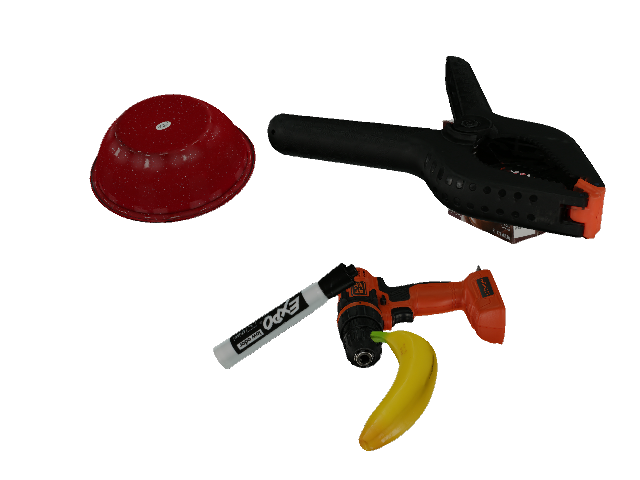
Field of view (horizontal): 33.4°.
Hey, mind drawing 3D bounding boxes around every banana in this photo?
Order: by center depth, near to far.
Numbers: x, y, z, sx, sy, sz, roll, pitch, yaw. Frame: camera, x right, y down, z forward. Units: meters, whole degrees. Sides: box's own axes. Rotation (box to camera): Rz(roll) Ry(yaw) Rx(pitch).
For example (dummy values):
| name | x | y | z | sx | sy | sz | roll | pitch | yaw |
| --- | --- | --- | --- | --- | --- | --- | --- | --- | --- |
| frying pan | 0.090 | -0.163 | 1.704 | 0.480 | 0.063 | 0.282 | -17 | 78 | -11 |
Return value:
| name | x | y | z | sx | sy | sz | roll | pitch | yaw |
| --- | --- | --- | --- | --- | --- | --- | --- | --- | --- |
| banana | 0.078 | 0.136 | 1.020 | 0.070 | 0.037 | 0.197 | -23 | 19 | 16 |

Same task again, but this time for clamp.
| name | x | y | z | sx | sy | sz | roll | pitch | yaw |
| --- | --- | --- | --- | --- | --- | --- | --- | --- | --- |
| clamp | 0.078 | -0.053 | 0.643 | 0.164 | 0.036 | 0.210 | -19 | 36 | -24 |

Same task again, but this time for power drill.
| name | x | y | z | sx | sy | sz | roll | pitch | yaw |
| --- | --- | --- | --- | --- | --- | --- | --- | --- | --- |
| power drill | 0.112 | 0.084 | 1.216 | 0.187 | 0.057 | 0.184 | -1 | 27 | -1 |

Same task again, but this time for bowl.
| name | x | y | z | sx | sy | sz | roll | pitch | yaw |
| --- | --- | --- | --- | --- | --- | --- | --- | --- | --- |
| bowl | -0.145 | -0.090 | 1.014 | 0.162 | 0.055 | 0.162 | -4 | 45 | 3 |

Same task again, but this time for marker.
| name | x | y | z | sx | sy | sz | roll | pitch | yaw |
| --- | --- | --- | --- | --- | --- | --- | --- | --- | --- |
| marker | -0.024 | 0.054 | 0.778 | 0.121 | 0.020 | 0.020 | -34 | -5 | 8 |

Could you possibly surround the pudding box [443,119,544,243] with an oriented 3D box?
| name | x | y | z | sx | sy | sz | roll | pitch | yaw |
| --- | --- | --- | --- | --- | --- | --- | --- | --- | --- |
| pudding box | 0.150 | -0.056 | 0.934 | 0.039 | 0.090 | 0.114 | -15 | 20 | -22 |
